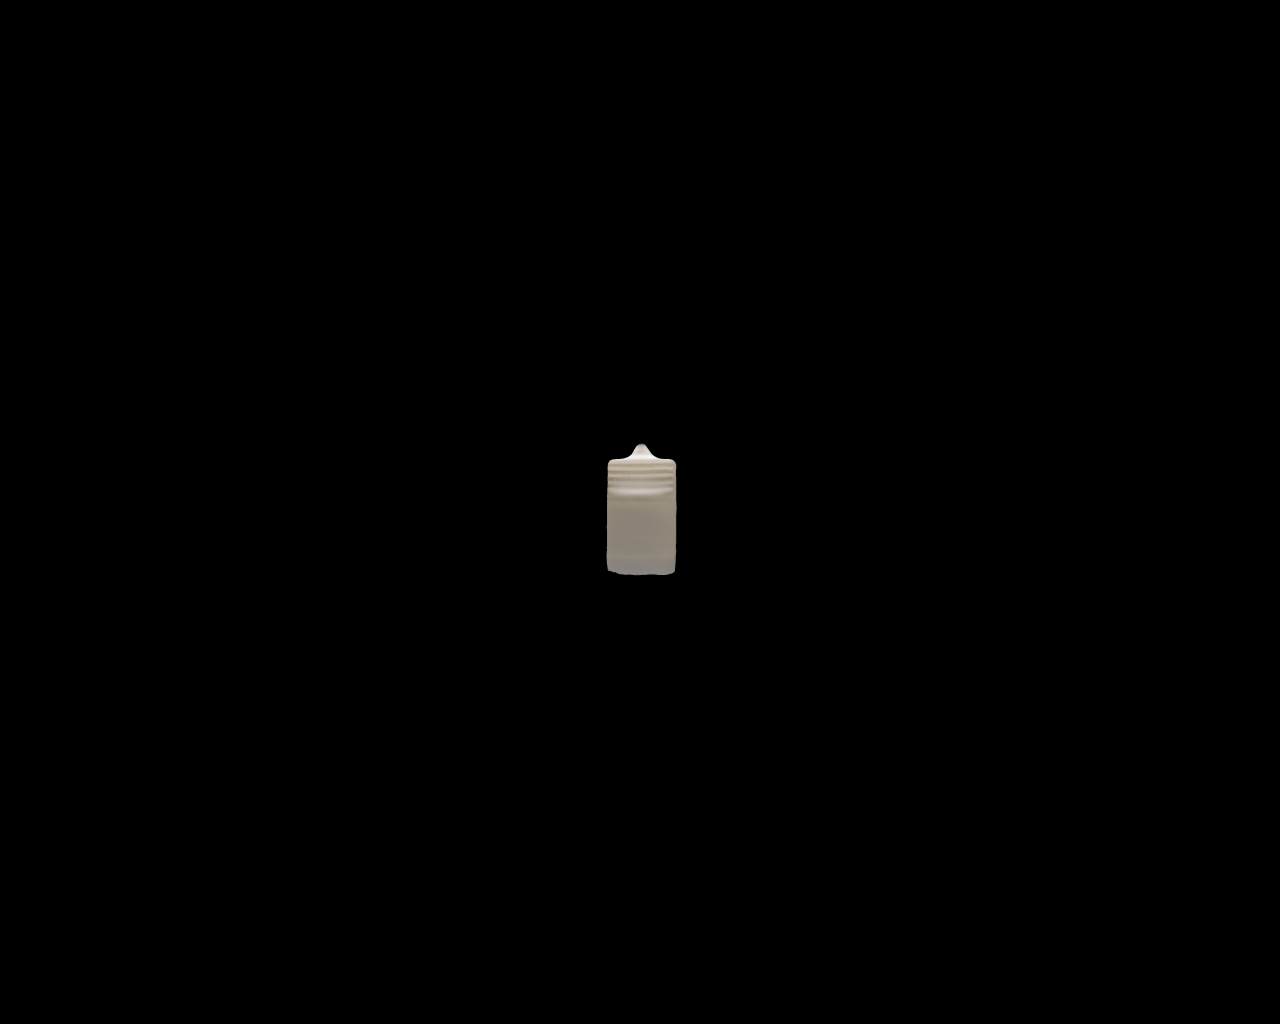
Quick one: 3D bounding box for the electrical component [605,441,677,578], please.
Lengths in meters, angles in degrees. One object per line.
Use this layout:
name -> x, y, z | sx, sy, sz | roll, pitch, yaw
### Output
electrical component -> 0.001, -0.003, 0.650 | 0.043, 0.081, 0.043 | 0, 2, 0
